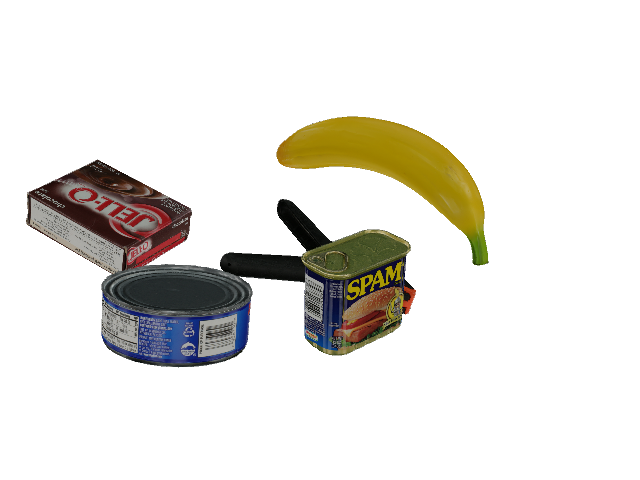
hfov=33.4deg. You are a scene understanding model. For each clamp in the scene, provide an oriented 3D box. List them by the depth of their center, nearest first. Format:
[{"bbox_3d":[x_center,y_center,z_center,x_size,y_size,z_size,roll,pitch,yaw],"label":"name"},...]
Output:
[{"bbox_3d":[0.002,0.032,1.189,0.210,0.036,0.164,28,35,18],"label":"clamp"}]

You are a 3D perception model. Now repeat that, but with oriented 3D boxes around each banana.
[{"bbox_3d":[0.045,-0.052,0.768,0.198,0.070,0.037,30,17,34],"label":"banana"}]

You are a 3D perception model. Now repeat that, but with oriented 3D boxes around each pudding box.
[{"bbox_3d":[-0.183,-0.020,0.925,0.114,0.039,0.089,25,33,22],"label":"pudding box"}]

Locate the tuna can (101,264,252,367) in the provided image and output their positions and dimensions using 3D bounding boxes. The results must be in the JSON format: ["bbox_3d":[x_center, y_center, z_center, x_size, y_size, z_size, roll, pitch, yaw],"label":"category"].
[{"bbox_3d":[-0.083,0.042,0.613,0.086,0.034,0.086,4,15,-1],"label":"tuna can"}]

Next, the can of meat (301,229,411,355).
[{"bbox_3d":[0.032,0.047,0.968,0.101,0.084,0.058,-20,33,-38],"label":"can of meat"}]
